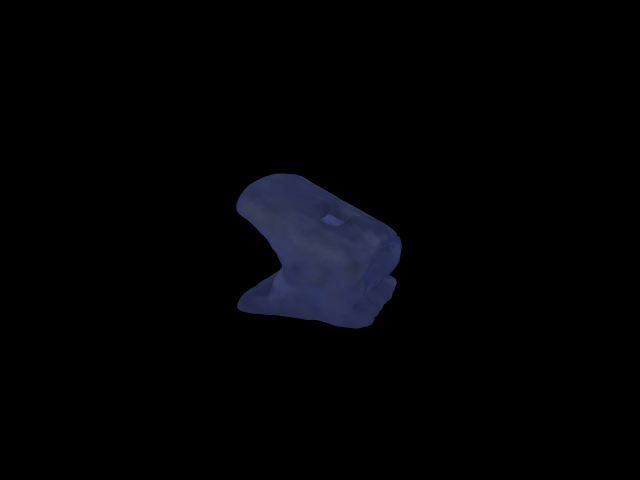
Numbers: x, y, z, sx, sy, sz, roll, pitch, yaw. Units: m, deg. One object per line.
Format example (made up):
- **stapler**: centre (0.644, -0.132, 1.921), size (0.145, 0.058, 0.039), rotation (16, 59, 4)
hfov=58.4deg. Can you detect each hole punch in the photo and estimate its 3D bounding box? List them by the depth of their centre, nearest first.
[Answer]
- **hole punch**: centre (0.004, 0.001, 0.400), size (0.101, 0.091, 0.109), rotation (5, 15, 19)
